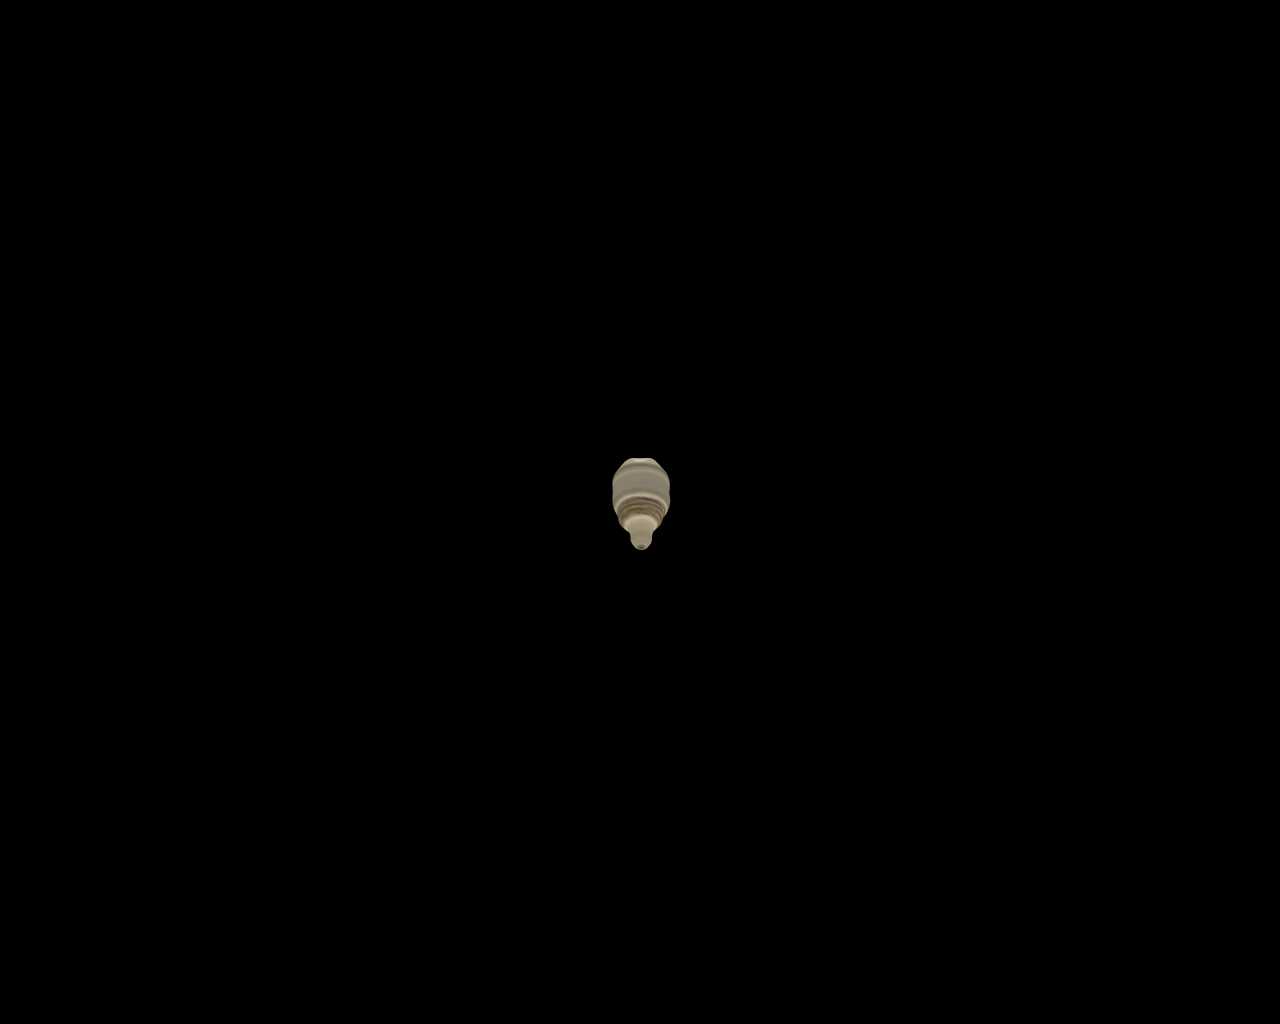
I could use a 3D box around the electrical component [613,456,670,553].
[{"bbox_3d":[0.001,-0.003,0.650,0.035,0.061,0.035,0,-39,0],"label":"electrical component"}]
